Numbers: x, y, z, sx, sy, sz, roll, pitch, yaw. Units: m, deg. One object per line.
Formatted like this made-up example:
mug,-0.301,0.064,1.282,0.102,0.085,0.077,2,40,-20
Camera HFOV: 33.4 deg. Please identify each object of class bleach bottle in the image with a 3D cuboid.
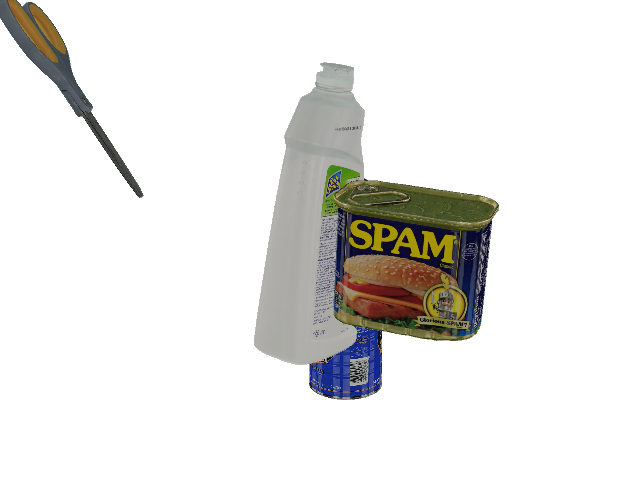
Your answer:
bleach bottle,0.002,-0.025,0.914,0.068,0.251,0.102,17,19,29

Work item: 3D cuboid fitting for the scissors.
scissors,-0.215,-0.133,0.943,0.016,0.201,0.096,-30,26,10

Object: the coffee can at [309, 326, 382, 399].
coffee can,0.035,0.132,1.461,0.103,0.140,0.103,0,18,0

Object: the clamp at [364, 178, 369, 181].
clamp,0.064,0.009,1.243,0.164,0.036,0.210,-23,53,-40

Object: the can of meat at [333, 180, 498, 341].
can of meat,0.058,0.013,0.688,0.102,0.084,0.057,10,22,18
